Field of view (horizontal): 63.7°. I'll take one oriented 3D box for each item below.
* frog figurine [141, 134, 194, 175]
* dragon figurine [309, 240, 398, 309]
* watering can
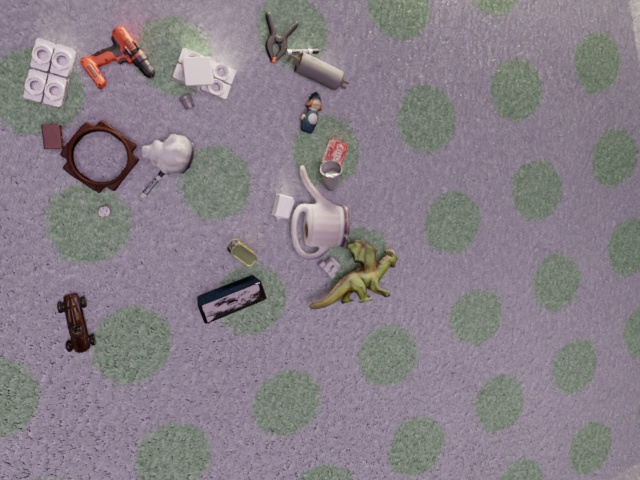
[{"bbox_3d":[-0.506,-0.289,1.710,0.159,0.125,0.135,12,113,-31],"label":"frog figurine"},{"bbox_3d":[0.140,0.122,1.972,0.412,0.122,0.242,-6,92,-28],"label":"dragon figurine"},{"bbox_3d":[0.006,-0.096,1.907,0.224,0.104,0.346,2,95,-20],"label":"watering can"}]
